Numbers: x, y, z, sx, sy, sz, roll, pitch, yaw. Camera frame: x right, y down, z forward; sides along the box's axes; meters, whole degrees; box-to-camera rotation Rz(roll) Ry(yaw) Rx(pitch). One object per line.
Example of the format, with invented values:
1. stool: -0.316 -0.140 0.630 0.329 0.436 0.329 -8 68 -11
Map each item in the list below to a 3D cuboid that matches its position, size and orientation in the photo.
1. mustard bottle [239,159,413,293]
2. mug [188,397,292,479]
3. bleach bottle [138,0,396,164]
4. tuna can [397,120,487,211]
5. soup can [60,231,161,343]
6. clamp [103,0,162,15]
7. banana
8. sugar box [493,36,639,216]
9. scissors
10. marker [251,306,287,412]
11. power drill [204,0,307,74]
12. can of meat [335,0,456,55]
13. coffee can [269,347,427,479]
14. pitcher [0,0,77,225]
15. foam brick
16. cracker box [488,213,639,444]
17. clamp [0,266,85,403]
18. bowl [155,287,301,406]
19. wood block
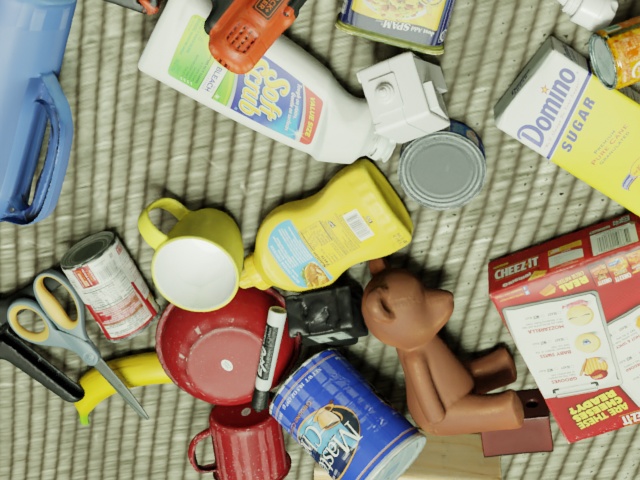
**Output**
1. mustard bottle: -0.007 0.001 1.090 0.192 0.058 0.096 -29 110 22
2. mug: -0.094 0.231 1.219 0.117 0.093 0.081 -12 116 -13
3. bleach bottle: -0.038 -0.148 1.004 0.250 0.068 0.103 26 117 -12
4. tuna can: 0.119 -0.074 1.042 0.086 0.033 0.086 4 121 6
5. soup can: -0.224 0.050 1.144 0.069 0.068 0.102 -19 116 18
6. clamp: -0.212 -0.272 0.964 0.120 0.039 0.171 -20 116 20
7. banana: -0.214 0.160 1.231 0.198 0.037 0.069 -20 138 21
8. sugar box: 0.260 -0.104 0.998 0.176 0.048 0.093 29 120 -11
9. scissors: -0.272 0.127 1.176 0.096 0.016 0.202 -20 105 14
10. marker: -0.055 0.127 1.122 0.020 0.020 0.121 12 111 0
11. power drill: -0.080 -0.263 0.914 0.187 0.057 0.184 38 82 -4
12. can of meat: 0.072 -0.221 0.946 0.102 0.057 0.084 14 120 -2
13. coffee can: 0.029 0.199 1.144 0.140 0.102 0.103 43 123 22
14. pitcher: -0.303 -0.140 1.004 0.149 0.145 0.243 13 121 -23
15. foam brick: 0.217 0.203 1.186 0.078 0.053 0.051 -8 119 12
16. cracker box: 0.289 0.092 1.099 0.164 0.072 0.213 -22 117 20
17. clamp: -0.361 0.091 1.203 0.210 0.036 0.165 11 109 7
18. bowl: -0.099 0.122 1.158 0.162 0.055 0.162 -2 114 -4
19. wood block: 0.100 0.277 1.225 0.206 0.090 0.091 3 120 6
